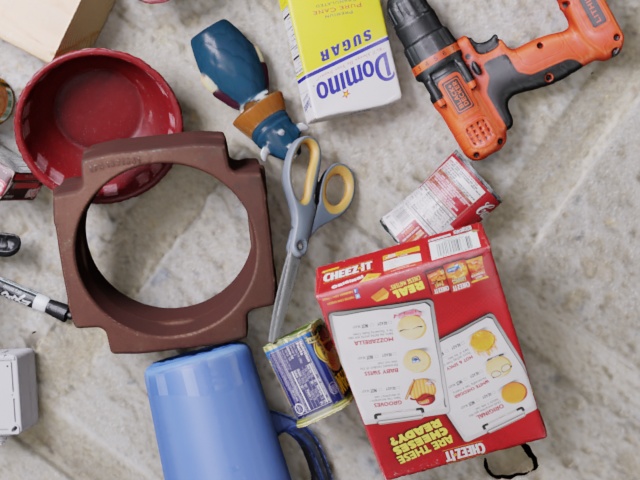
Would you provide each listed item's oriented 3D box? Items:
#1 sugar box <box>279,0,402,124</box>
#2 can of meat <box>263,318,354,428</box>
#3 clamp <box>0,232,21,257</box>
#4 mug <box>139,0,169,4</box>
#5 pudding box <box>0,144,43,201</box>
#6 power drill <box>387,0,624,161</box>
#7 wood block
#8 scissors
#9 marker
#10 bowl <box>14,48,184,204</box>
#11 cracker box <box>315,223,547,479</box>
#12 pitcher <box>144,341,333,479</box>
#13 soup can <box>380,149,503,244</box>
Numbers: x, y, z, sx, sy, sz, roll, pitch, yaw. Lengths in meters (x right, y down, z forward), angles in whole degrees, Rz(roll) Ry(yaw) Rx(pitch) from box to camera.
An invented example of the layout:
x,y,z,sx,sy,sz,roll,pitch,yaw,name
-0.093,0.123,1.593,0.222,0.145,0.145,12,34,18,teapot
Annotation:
x,y,z,sx,sy,sz,roll,pitch,yaw,name
0.014,-0.208,1.033,0.093,0.048,0.176,-15,90,-12,sugar box
-0.009,0.127,1.040,0.057,0.102,0.084,-26,88,8,can of meat
-0.400,-0.016,1.078,0.172,0.039,0.120,-12,127,22,clamp
-0.169,-0.273,0.987,0.081,0.093,0.117,-15,127,13,mug
-0.342,-0.081,1.073,0.113,0.090,0.039,34,95,5,pudding box
0.177,-0.195,1.021,0.188,0.057,0.184,-30,93,10,power drill
-0.322,-0.255,1.060,0.206,0.090,0.090,28,97,4,wood block
-0.007,0.001,1.032,0.016,0.096,0.202,-5,80,49,scissors
-0.312,0.057,1.113,0.121,0.020,0.020,22,96,5,marker
-0.218,-0.119,1.055,0.162,0.055,0.162,-5,118,-10,bowl
0.105,0.106,1.008,0.164,0.072,0.213,-17,113,9,cracker box
-0.083,0.225,1.050,0.145,0.149,0.243,-15,88,23,pitcher
0.116,-0.029,1.031,0.102,0.068,0.068,-42,88,8,soup can
